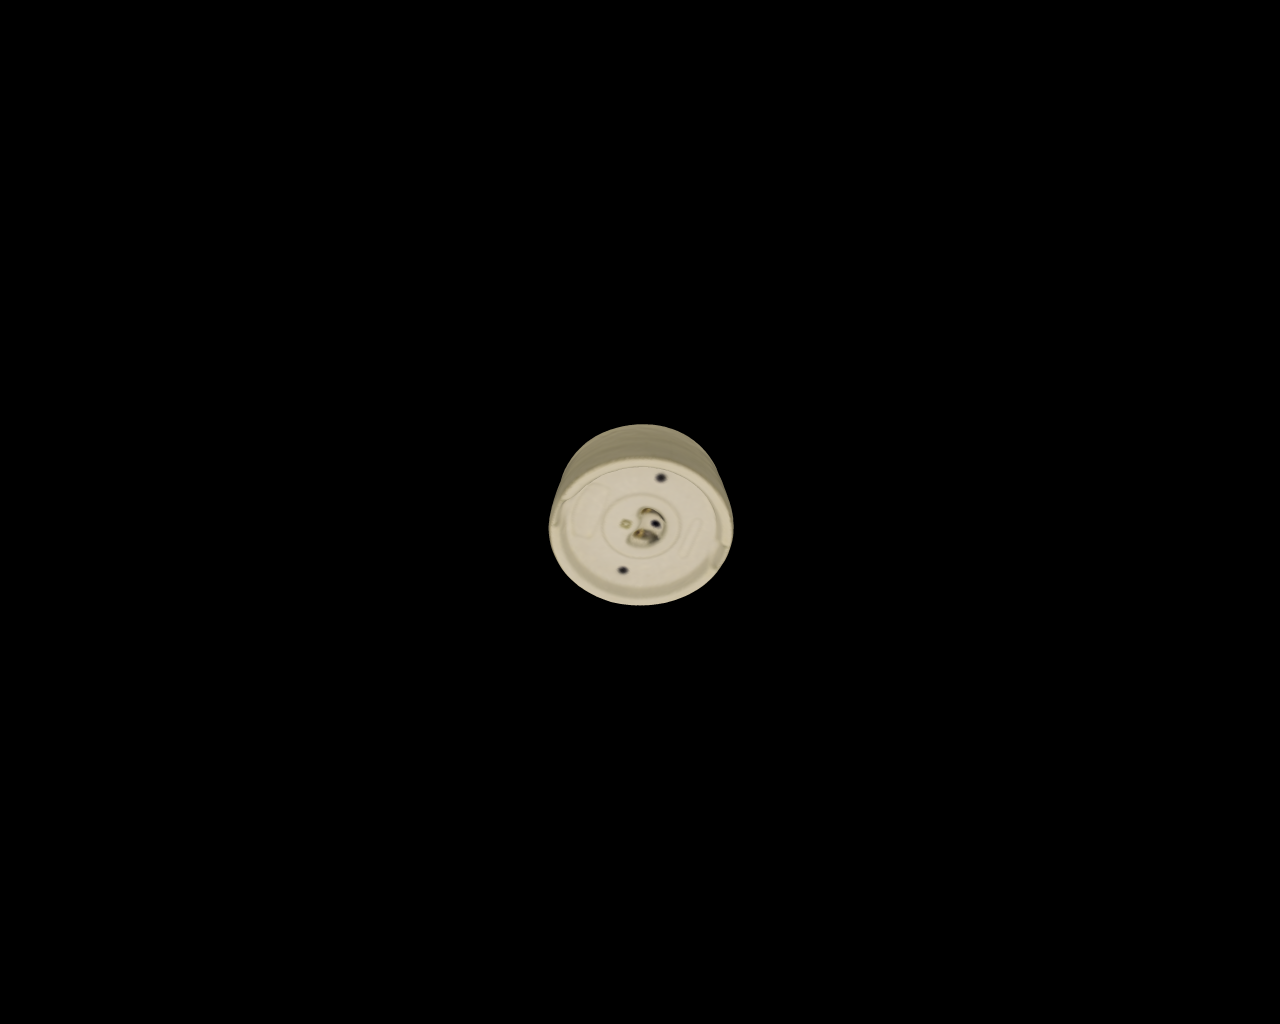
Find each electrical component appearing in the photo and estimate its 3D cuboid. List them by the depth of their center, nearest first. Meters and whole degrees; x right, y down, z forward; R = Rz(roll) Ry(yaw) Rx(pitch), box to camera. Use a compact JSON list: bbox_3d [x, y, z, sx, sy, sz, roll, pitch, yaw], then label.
[{"bbox_3d":[0.001,-0.003,0.650,0.108,0.108,0.060,0,34,0],"label":"electrical component"}]
